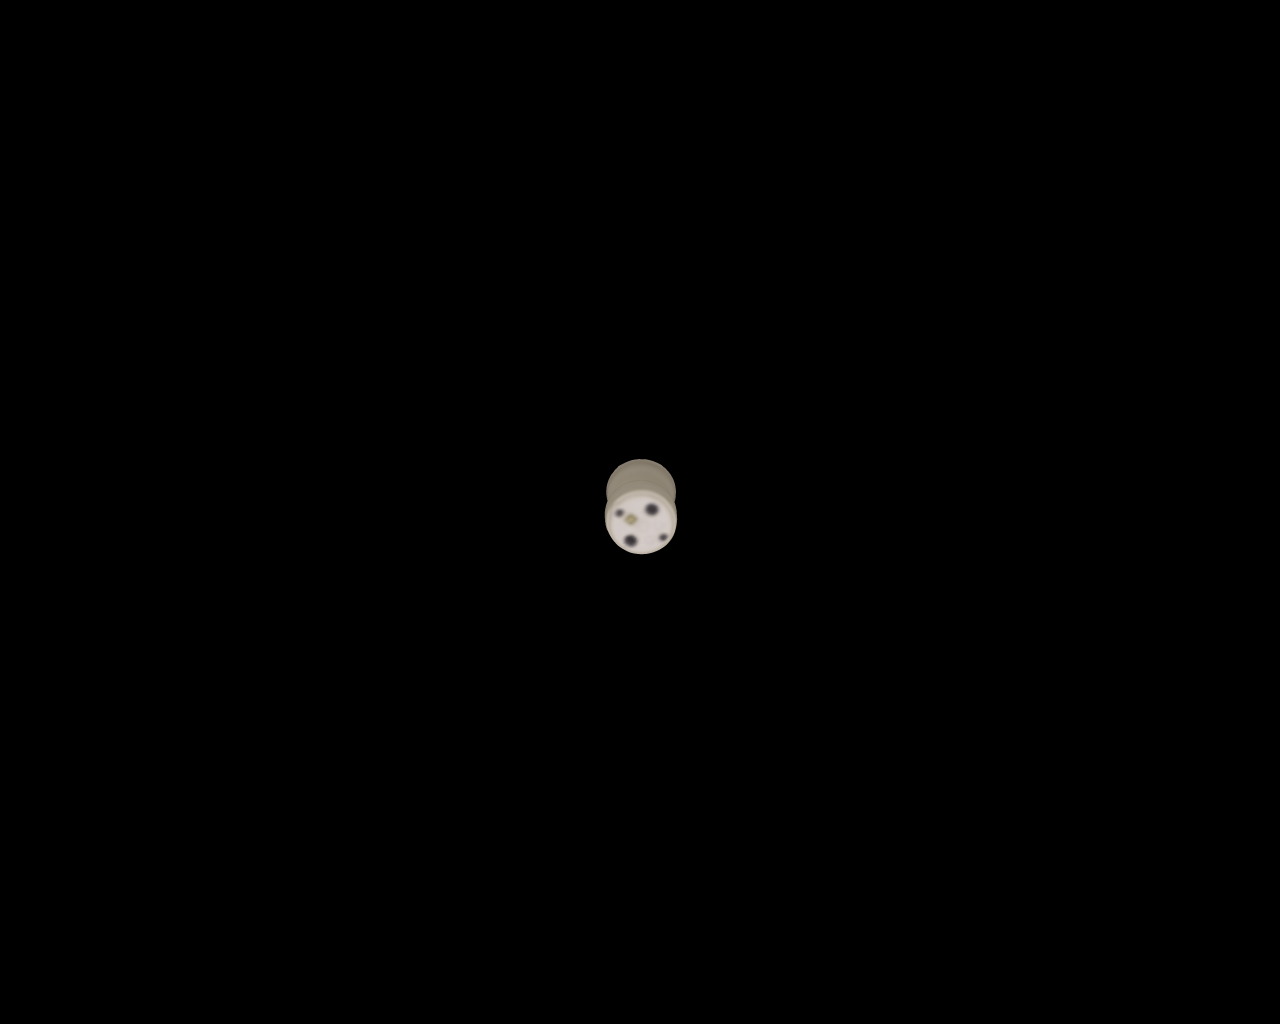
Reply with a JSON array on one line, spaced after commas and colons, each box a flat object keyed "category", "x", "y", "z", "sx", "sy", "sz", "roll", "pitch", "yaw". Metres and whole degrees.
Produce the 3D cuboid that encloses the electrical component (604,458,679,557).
[{"category": "electrical component", "x": 0.001, "y": -0.003, "z": 0.650, "sx": 0.045, "sy": 0.044, "sz": 0.055, "roll": 0, "pitch": 23, "yaw": 0}]
